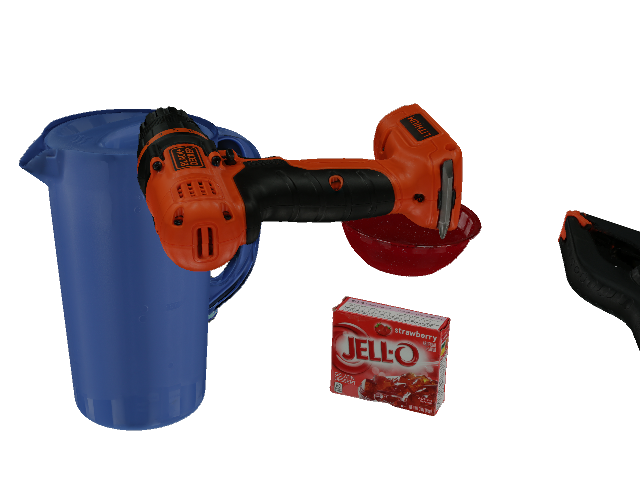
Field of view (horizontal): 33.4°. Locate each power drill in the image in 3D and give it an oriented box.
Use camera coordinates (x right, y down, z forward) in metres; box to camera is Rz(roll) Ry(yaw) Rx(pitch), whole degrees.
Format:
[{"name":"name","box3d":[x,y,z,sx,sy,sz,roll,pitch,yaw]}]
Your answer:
[{"name":"power drill","box3d":[-0.019,-0.044,0.663,0.187,0.057,0.184,-8,29,-11]}]

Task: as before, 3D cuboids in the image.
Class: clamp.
[{"name":"clamp","box3d":[0.233,0.037,0.721,0.120,0.039,0.171,-6,43,-27]}]

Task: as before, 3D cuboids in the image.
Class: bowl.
[{"name":"bowl","box3d":[0.093,-0.005,1.176,0.162,0.055,0.162,5,24,-3]}]

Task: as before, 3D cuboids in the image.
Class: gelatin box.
[{"name":"gelatin box","box3d":[0.052,0.089,0.820,0.089,0.073,0.030,11,23,21]}]

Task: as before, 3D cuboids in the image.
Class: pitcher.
[{"name":"pitcher","box3d":[-0.137,0.021,0.852,0.149,0.243,0.144,9,23,18]}]

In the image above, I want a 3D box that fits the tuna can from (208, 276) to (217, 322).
[{"name":"tuna can","box3d":[-0.146,0.060,1.077,0.086,0.034,0.086,1,18,-1]}]
